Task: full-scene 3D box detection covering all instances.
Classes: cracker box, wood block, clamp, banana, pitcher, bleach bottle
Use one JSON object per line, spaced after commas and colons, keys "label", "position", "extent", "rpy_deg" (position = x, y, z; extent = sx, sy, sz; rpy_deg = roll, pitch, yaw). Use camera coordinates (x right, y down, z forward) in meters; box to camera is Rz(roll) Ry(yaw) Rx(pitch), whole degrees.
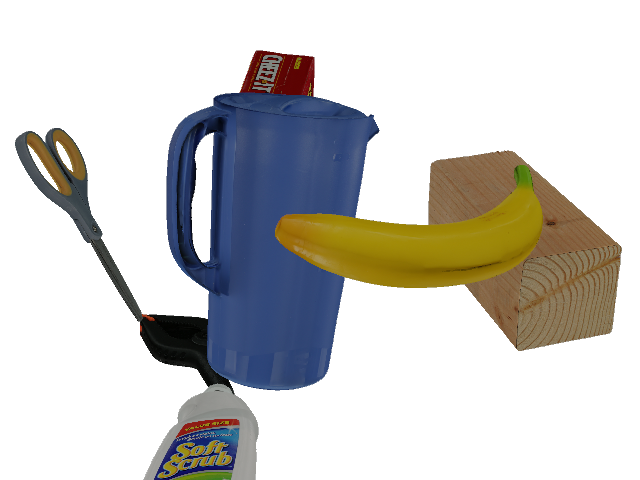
{"label": "cracker box", "position": [-0.055, -0.062, 1.110], "extent": [0.072, 0.164, 0.214], "rpy_deg": [8, -43, 5]}
{"label": "wood block", "position": [0.177, 0.001, 0.969], "extent": [0.090, 0.090, 0.206], "rpy_deg": [-9, 29, -13]}
{"label": "clamp", "position": [-0.135, 0.131, 1.245], "extent": [0.210, 0.036, 0.164], "rpy_deg": [13, 24, 23]}
{"label": "banana", "position": [0.068, -0.001, 0.639], "extent": [0.197, 0.037, 0.070], "rpy_deg": [-11, 45, -33]}
{"label": "pitcher", "position": [-0.043, -0.002, 0.902], "extent": [0.149, 0.243, 0.145], "rpy_deg": [9, 14, 11]}
{"label": "bleach bottle", "position": [-0.107, 0.200, 0.917], "extent": [0.102, 0.068, 0.251], "rpy_deg": [-2, 23, 1]}

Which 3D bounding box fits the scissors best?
{"label": "scissors", "position": [-0.215, -0.024, 1.002], "extent": [0.016, 0.201, 0.096], "rpy_deg": [-24, 26, 19]}
